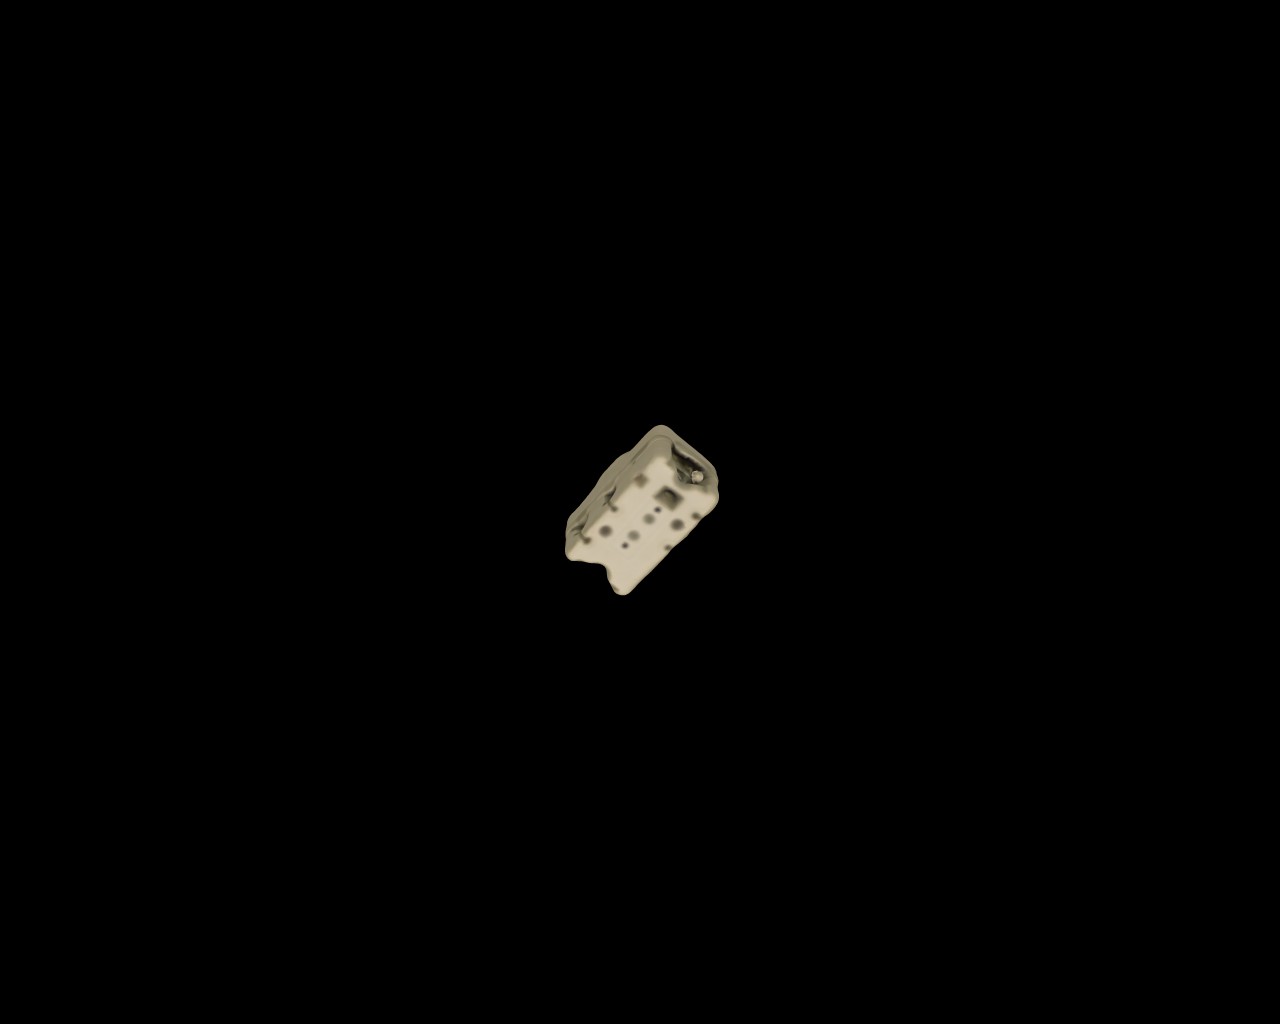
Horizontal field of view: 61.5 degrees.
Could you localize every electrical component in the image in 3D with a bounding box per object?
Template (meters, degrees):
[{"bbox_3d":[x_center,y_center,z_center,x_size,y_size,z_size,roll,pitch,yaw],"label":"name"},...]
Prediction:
[{"bbox_3d":[0.001,-0.003,0.650,0.050,0.089,0.056,38,20,-16],"label":"electrical component"}]
